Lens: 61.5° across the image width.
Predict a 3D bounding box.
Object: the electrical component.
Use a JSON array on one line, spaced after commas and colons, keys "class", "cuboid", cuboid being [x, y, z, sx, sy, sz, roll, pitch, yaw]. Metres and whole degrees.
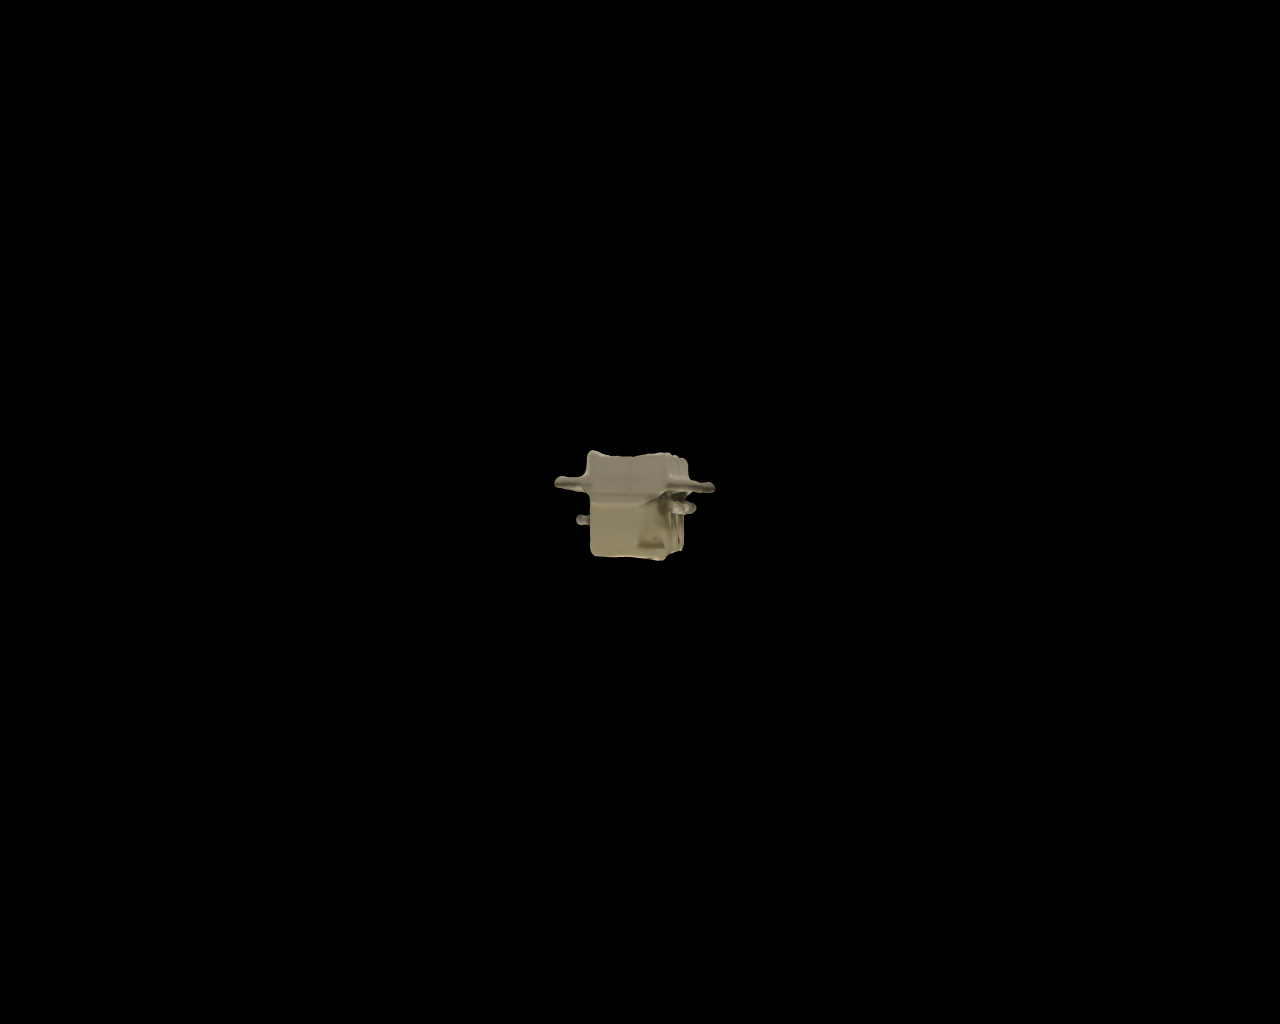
[{"class": "electrical component", "cuboid": [0.001, -0.003, 0.650, 0.079, 0.063, 0.121, 0, 0, 8]}]
